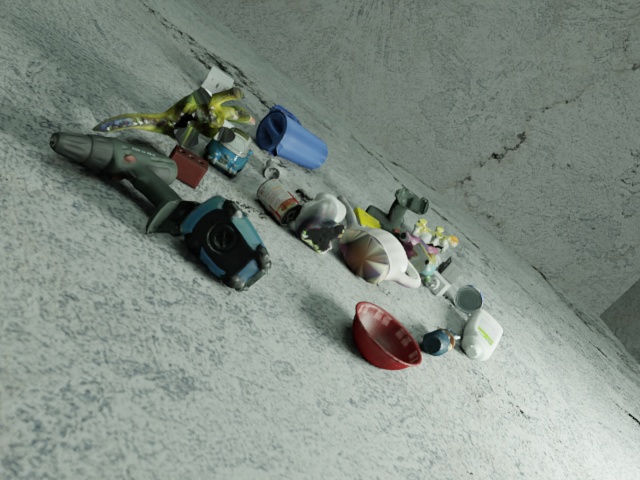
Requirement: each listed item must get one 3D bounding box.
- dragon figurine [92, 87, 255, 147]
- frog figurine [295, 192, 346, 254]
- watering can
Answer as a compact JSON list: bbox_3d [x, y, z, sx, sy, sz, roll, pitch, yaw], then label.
[{"bbox_3d":[-0.317,-0.270,1.158,0.413,0.121,0.243,-12,13,-34],"label":"dragon figurine"},{"bbox_3d":[0.004,-0.062,1.235,0.122,0.134,0.163,8,44,-4],"label":"frog figurine"},{"bbox_3d":[0.121,0.004,1.349,0.351,0.103,0.225,46,21,20],"label":"watering can"}]
